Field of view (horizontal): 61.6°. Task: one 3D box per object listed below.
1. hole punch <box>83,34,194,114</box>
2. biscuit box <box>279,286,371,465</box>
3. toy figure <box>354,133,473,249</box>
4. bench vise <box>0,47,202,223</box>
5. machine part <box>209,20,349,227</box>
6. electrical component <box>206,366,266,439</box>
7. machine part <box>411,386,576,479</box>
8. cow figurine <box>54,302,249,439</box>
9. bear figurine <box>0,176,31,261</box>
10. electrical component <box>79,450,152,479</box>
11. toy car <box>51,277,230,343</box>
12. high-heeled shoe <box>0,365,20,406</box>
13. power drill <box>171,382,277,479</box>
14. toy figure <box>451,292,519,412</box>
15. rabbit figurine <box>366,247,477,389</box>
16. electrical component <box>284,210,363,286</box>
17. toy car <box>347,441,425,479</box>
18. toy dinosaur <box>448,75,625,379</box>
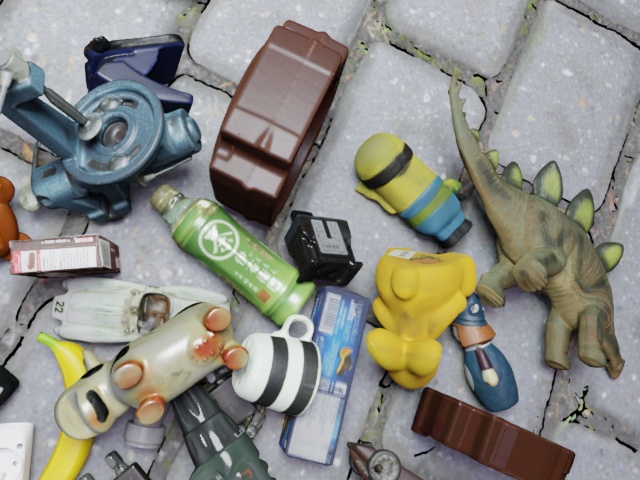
[{"bbox_3d":[-0.215,-0.176,0.641,0.116,0.142,0.092,-14,87,-25],"label":"hole punch"},{"bbox_3d":[0.006,0.160,0.655,0.059,0.063,0.202,17,77,-7],"label":"biscuit box"},{"bbox_3d":[0.124,-0.067,0.705,0.180,0.089,0.082,44,68,1],"label":"toy figure"},{"bbox_3d":[-0.252,-0.105,0.551,0.224,0.240,0.129,-9,70,12],"label":"bench vise"},{"bbox_3d":[-0.050,-0.129,0.624,0.087,0.201,0.201,26,77,-3],"label":"machine part"},{"bbox_3d":[-0.110,0.191,0.636,0.078,0.045,0.102,-29,86,-16],"label":"electrical component"},{"bbox_3d":[0.197,0.232,0.628,0.179,0.179,0.056,24,79,-6],"label":"machine part"},{"bbox_3d":[-0.181,0.133,0.559,0.195,0.127,0.085,-32,104,-16],"label":"cow figurine"},{"bbox_3d":[-0.436,-0.003,0.583,0.132,0.120,0.196,21,40,34],"label":"bear figurine"},{"bbox_3d":[-0.223,0.289,0.608,0.063,0.021,0.094,-41,90,-15],"label":"electrical component"},{"bbox_3d":[-0.207,0.086,0.630,0.202,0.056,0.073,6,79,-10],"label":"toy car"},{"bbox_3d":[-0.432,0.234,0.569,0.145,0.086,0.248,19,95,-38],"label":"high-heeled shoe"},{"bbox_3d":[-0.142,0.292,0.558,0.232,0.086,0.207,46,62,7],"label":"power drill"},{"bbox_3d":[0.209,0.142,0.697,0.058,0.064,0.154,-20,84,-13],"label":"toy figure"},{"bbox_3d":[0.119,0.105,0.646,0.122,0.162,0.173,8,106,14],"label":"rabbit figurine"},{"bbox_3d":[-0.001,-0.002,0.662,0.075,0.047,0.119,9,46,-26],"label":"electrical component"},{"bbox_3d":[0.116,0.303,0.636,0.202,0.089,0.053,33,72,-5],"label":"toy car"},{"bbox_3d":[0.284,0.007,0.696,0.471,0.105,0.198,50,56,-17],"label":"toy dinosaur"}]
